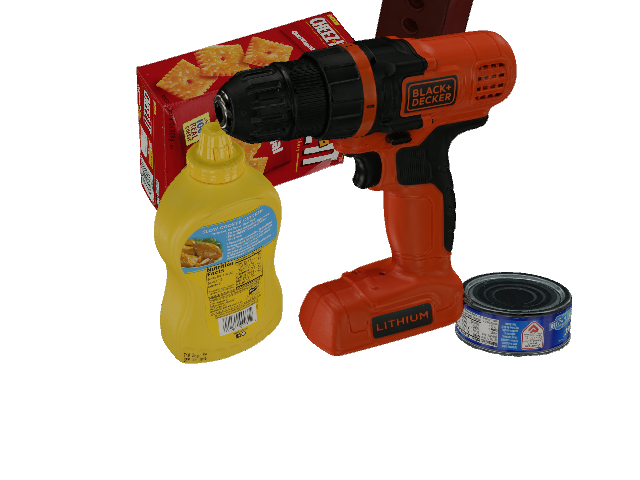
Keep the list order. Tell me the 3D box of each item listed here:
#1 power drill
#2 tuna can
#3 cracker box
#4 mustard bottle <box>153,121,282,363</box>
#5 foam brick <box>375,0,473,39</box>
[{"bbox_3d":[0.027,-0.026,0.629,0.184,0.188,0.057,-12,33,-22],"label":"power drill"},{"bbox_3d":[0.144,0.053,0.795,0.086,0.034,0.086,0,19,0],"label":"tuna can"},{"bbox_3d":[-0.072,-0.121,1.067,0.213,0.072,0.164,-20,-35,-22],"label":"cracker box"},{"bbox_3d":[-0.074,-0.001,0.782,0.096,0.192,0.058,-20,43,-25],"label":"mustard bottle"},{"bbox_3d":[0.077,-0.168,0.776,0.053,0.051,0.078,30,-36,16],"label":"foam brick"}]
